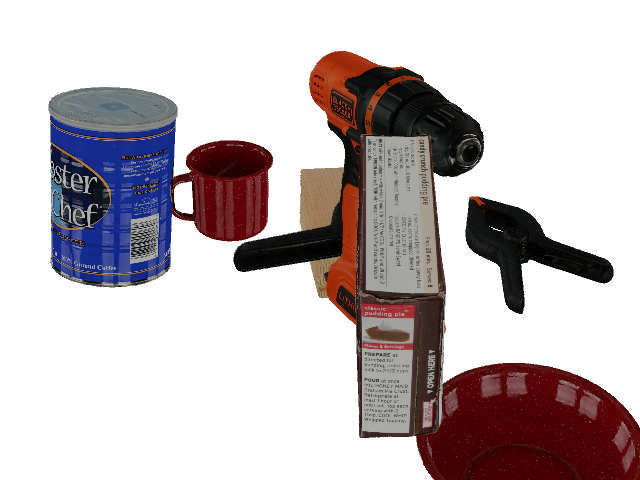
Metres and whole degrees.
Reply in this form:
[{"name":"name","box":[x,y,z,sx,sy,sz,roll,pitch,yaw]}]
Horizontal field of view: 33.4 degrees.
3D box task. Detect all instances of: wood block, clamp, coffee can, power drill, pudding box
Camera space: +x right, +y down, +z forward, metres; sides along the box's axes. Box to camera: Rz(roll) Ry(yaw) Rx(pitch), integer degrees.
[{"name":"wood block","box":[0.029,-0.015,1.391,0.090,0.090,0.206,-2,27,-7]},{"name":"clamp","box":[0.211,0.007,1.081,0.120,0.039,0.171,-7,39,-18]},{"name":"clamp","box":[0.048,0.007,0.940,0.165,0.036,0.209,30,41,23]},{"name":"coffee can","box":[-0.173,-0.046,0.887,0.103,0.140,0.103,5,23,-2]},{"name":"power drill","box":[0.050,-0.024,0.725,0.057,0.188,0.185,-11,27,-21]},{"name":"pudding box","box":[0.034,0.019,0.485,0.039,0.090,0.113,-2,41,2]}]

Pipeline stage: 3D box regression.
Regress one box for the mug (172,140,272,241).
[{"name":"mug","box":[-0.109,-0.050,1.153,0.117,0.081,0.093,-10,33,-18]}]

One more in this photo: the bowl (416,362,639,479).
[{"name":"bowl","box":[0.149,0.161,0.771,0.162,0.055,0.162,-1,35,0]}]
